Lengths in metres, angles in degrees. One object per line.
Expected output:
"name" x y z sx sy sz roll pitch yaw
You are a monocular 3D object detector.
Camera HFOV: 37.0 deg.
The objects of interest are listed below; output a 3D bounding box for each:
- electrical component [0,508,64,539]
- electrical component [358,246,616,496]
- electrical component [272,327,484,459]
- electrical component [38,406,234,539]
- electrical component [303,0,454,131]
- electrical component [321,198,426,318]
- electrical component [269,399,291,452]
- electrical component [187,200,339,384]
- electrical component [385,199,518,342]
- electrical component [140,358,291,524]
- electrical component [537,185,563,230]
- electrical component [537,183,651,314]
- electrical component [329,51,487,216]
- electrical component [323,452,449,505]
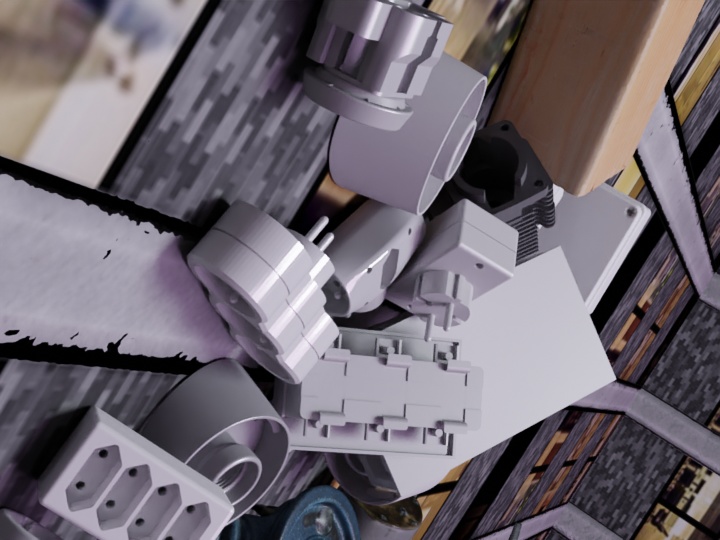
"electrical component" -0.165 0.147 0.513 0.047 0.055 0.055 -56 159 -12
"electrical component" 0.075 0.069 0.771 0.186 0.105 0.060 -24 -178 -21
"electrical component" 0.012 0.077 0.678 0.063 0.121 0.078 163 -67 -69
"electrical component" -0.117 0.110 0.550 0.047 0.083 0.076 -55 -163 -6
"electrical component" 0.006 -0.104 0.524 0.078 0.058 0.057 -13 129 -61
"electrical component" 0.000 0.000 0.675 0.077 0.043 0.079 -43 156 -32
"electrical component" -0.050 0.102 0.717 0.046 0.040 0.040 -35 150 -32
"electrical component" -0.039 0.003 0.582 0.073 0.052 0.138 -51 157 -16
"electrical component" 0.054 0.011 0.686 0.083 0.047 0.075 -35 -146 46
"electrical component" -0.091 0.105 0.632 0.099 0.064 0.099 -30 142 -27
"electrical component" 0.112 -0.052 0.830 0.095 0.054 0.059 -54 159 -7
"electrical component" 0.173 -0.031 0.915 0.108 0.109 0.056 -62 161 12
"electrical component" 0.031 -0.083 0.631 0.099 0.064 0.099 -60 171 -17
"electrical component" 0.021 0.130 0.832 0.064 0.099 0.099 -14 133 -52
